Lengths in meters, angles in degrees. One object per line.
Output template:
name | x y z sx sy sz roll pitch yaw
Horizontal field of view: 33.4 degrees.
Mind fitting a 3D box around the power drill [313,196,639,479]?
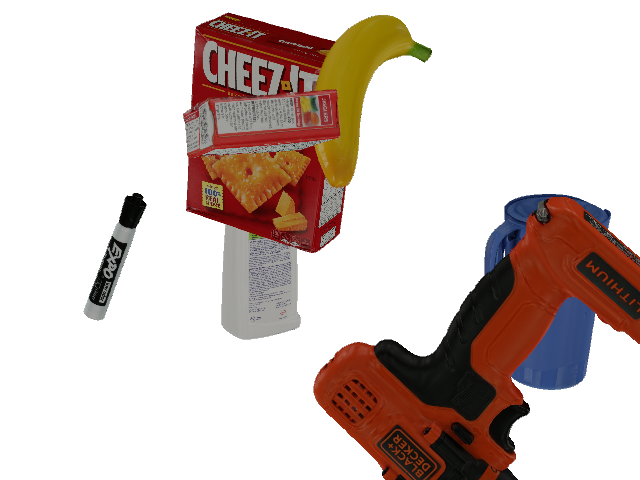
power drill | 0.115 0.084 0.586 0.184 0.188 0.057 43 15 1

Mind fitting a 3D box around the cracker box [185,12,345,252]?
cracker box | -0.054 -0.110 1.114 0.164 0.214 0.072 19 32 21

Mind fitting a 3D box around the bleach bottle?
bleach bottle | -0.069 -0.007 1.313 0.102 0.251 0.068 -11 25 -35

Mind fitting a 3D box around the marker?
marker | -0.174 0.014 0.909 0.020 0.121 0.020 21 22 -9

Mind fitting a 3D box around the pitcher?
pitcher | 0.293 0.070 1.395 0.149 0.243 0.144 5 21 14

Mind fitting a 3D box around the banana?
banana | 0.032 -0.120 0.807 0.069 0.197 0.037 38 -42 -6

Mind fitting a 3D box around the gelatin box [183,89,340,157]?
gelatin box | -0.036 -0.067 0.615 0.073 0.030 0.089 -6 2 -16
